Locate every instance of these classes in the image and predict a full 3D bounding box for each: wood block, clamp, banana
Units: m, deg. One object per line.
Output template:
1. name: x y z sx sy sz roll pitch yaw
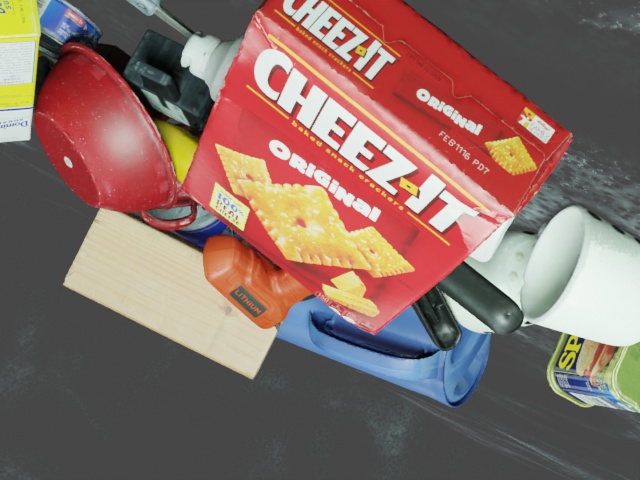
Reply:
1. wood block: -0.136 0.050 1.064 0.206 0.091 0.090 27 180 1
2. clamp: 0.059 0.003 0.811 0.210 0.036 0.165 48 165 9
3. banana: -0.132 -0.070 0.905 0.198 0.037 0.070 32 134 41

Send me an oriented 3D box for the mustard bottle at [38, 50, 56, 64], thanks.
1. mustard bottle: -0.313 -0.180 1.102 0.096 0.058 0.191 18 167 40

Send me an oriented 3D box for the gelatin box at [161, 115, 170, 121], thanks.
1. gelatin box: -0.207 -0.142 1.087 0.089 0.030 0.073 21 169 34

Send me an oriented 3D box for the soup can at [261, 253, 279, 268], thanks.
1. soup can: -0.013 -0.002 1.066 0.068 0.102 0.068 27 171 5

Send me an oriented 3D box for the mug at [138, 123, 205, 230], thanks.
1. mug: -0.153 -0.061 1.037 0.081 0.117 0.093 -6 154 -14

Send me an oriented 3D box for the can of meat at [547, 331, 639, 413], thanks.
1. can of meat: 0.234 0.082 0.826 0.057 0.102 0.084 30 168 -17

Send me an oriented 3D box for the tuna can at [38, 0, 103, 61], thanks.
1. tuna can: -0.233 -0.185 0.919 0.086 0.033 0.086 27 171 4

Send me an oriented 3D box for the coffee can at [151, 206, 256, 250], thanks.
1. coffee can: -0.110 -0.036 1.161 0.103 0.103 0.140 23 170 27

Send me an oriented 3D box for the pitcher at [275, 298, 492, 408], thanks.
1. pitcher: 0.052 0.083 1.135 0.243 0.145 0.149 15 157 28

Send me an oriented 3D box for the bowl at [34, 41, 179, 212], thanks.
1. bowl: -0.188 -0.080 0.883 0.162 0.055 0.162 42 154 25

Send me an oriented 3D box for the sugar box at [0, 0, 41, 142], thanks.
1. sugar box: -0.245 -0.151 0.818 0.048 0.093 0.176 -6 162 -22

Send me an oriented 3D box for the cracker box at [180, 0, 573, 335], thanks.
1. cracker box: 0.017 -0.042 0.614 0.164 0.072 0.214 38 153 0

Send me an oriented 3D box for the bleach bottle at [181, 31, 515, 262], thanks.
1. bleach bottle: 0.018 -0.076 0.714 0.251 0.068 0.102 29 167 10

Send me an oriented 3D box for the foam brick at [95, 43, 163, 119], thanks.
1. foam brick: -0.184 -0.138 0.977 0.051 0.053 0.078 17 165 49

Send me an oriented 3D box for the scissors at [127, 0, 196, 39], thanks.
1. scissors: -0.122 -0.172 0.730 0.201 0.016 0.096 31 170 -19

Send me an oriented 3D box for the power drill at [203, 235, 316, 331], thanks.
1. power drill: -0.006 0.001 0.927 0.188 0.057 0.184 -21 134 24
